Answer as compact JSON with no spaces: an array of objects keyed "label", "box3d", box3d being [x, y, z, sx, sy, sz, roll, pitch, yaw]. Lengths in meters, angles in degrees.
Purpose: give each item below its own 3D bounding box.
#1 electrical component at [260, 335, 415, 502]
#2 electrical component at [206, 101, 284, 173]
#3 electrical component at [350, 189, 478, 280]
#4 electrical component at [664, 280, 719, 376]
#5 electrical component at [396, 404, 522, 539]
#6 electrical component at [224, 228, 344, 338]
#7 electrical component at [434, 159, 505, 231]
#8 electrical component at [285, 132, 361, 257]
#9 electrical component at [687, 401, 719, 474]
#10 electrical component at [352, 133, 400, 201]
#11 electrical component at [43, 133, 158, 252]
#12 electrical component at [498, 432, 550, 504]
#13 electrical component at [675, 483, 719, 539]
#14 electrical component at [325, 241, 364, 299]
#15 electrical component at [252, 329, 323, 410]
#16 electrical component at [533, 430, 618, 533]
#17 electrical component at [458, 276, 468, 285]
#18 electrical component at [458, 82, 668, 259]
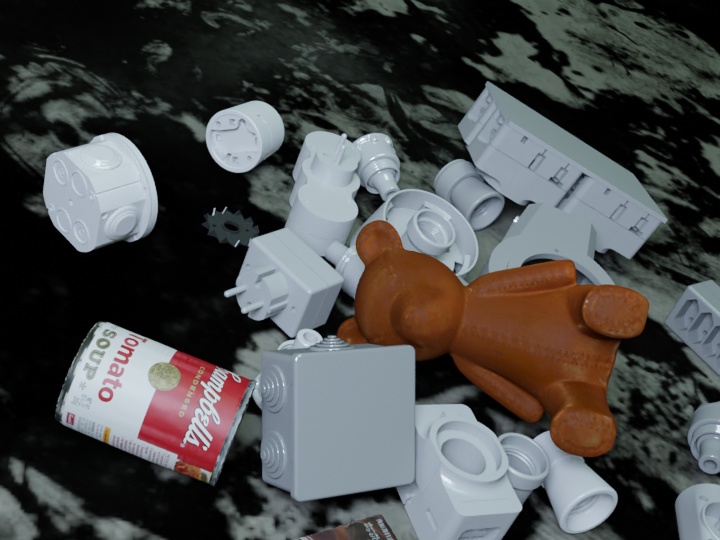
[{"label":"electrical component","box3d":[-0.015,0.091,0.672,0.100,0.099,0.048,-1,2,-34]},{"label":"electrical component","box3d":[-0.098,-0.117,0.934,0.055,0.055,0.047,32,32,11]},{"label":"electrical component","box3d":[0.047,-0.018,0.900,0.099,0.064,0.099,18,47,-20]},{"label":"electrical component","box3d":[0.336,0.052,0.973,0.076,0.047,0.083,-11,47,-38]},{"label":"electrical component","box3d":[0.059,0.133,0.693,0.050,0.055,0.089,3,40,-28]},{"label":"electrical component","box3d":[-0.065,0.014,0.785,0.066,0.047,0.077,41,38,23]},{"label":"electrical component","box3d":[0.100,-0.070,0.997,0.045,0.045,0.055,-8,45,-38]},{"label":"electrical component","box3d":[-0.025,-0.080,0.909,0.052,0.073,0.138,17,35,-10]},{"label":"electrical component","box3d":[0.276,0.133,0.834,0.043,0.043,0.062,30,37,8]},{"label":"electrical component","box3d":[0.017,-0.090,0.975,0.048,0.048,0.062,-1,48,-32]},{"label":"electrical component","box3d":[-0.187,-0.055,0.776,0.051,0.080,0.080,-24,57,-42]},{"label":"electrical component","box3d":[0.100,0.138,0.718,0.040,0.046,0.040,16,35,-12]},{"label":"electrical component","box3d":[0.260,0.195,0.740,0.079,0.044,0.077,21,35,-5]},{"label":"electrical component","box3d":[0.000,0.000,0.846,0.062,0.048,0.048,36,36,28]},{"label":"electrical component","box3d":[-0.042,0.067,0.714,0.048,0.062,0.048,16,35,-12]},{"label":"electrical component","box3d":[0.142,0.143,0.744,0.044,0.044,0.065,2,35,-29]},{"label":"electrical component","box3d":[0.079,0.040,0.830,0.047,0.055,0.055,36,36,10]},{"label":"electrical component","box3d":[0.187,-0.091,1.022,0.186,0.060,0.105,28,23,-19]}]
